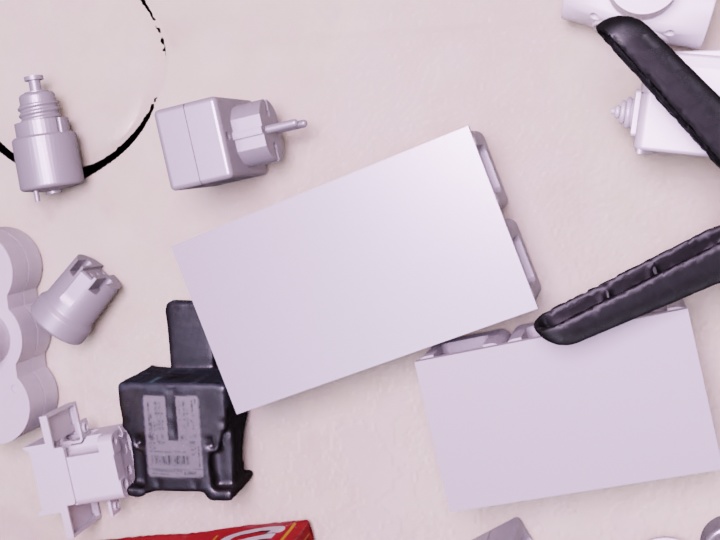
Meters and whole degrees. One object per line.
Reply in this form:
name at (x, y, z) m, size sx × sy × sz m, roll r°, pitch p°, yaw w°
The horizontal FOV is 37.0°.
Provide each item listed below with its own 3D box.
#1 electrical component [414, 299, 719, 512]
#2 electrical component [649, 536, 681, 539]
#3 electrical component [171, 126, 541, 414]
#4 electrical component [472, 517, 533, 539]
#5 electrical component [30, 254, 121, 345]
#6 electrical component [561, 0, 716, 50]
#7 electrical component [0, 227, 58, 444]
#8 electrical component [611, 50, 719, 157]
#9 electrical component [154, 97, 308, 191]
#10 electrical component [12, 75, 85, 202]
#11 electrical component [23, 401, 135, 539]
electrical component at (0.118, 0.074, 0.610) m, size 0.150 × 0.062 × 0.089 m, roll -13°, pitch 94°, yaw 15°
electrical component at (0.176, 0.181, 0.612) m, size 0.066 × 0.055 × 0.048 m, roll -4°, pitch 96°, yaw 14°
electrical component at (0.000, 0.000, 0.631) m, size 0.186 × 0.060 × 0.105 m, roll -21°, pitch 92°, yaw 15°
electrical component at (0.077, 0.199, 0.643) m, size 0.077 × 0.047 × 0.065 m, roll -32°, pitch 89°, yaw 15°
electrical component at (-0.181, 0.018, 0.689) m, size 0.040 × 0.040 × 0.046 m, roll 41°, pitch 98°, yaw 6°
electrical component at (0.149, -0.149, 0.567) m, size 0.077 × 0.079 × 0.044 m, roll 16°, pitch 95°, yaw 11°
electrical component at (-0.239, 0.044, 0.688) m, size 0.052 × 0.074 × 0.138 m, roll -4°, pitch 96°, yaw 14°
electrical component at (0.184, -0.089, 0.574) m, size 0.096 × 0.062 × 0.061 m, roll 8°, pitch 99°, yaw 13°
electrical component at (-0.070, -0.079, 0.635) m, size 0.077 × 0.066 × 0.047 m, roll -11°, pitch 94°, yaw 15°
electrical component at (-0.200, -0.083, 0.680) m, size 0.040 × 0.040 × 0.078 m, roll -8°, pitch 95°, yaw 14°
electrical component at (-0.176, 0.127, 0.699) m, size 0.064 × 0.042 × 0.081 m, roll -11°, pitch 94°, yaw 11°
